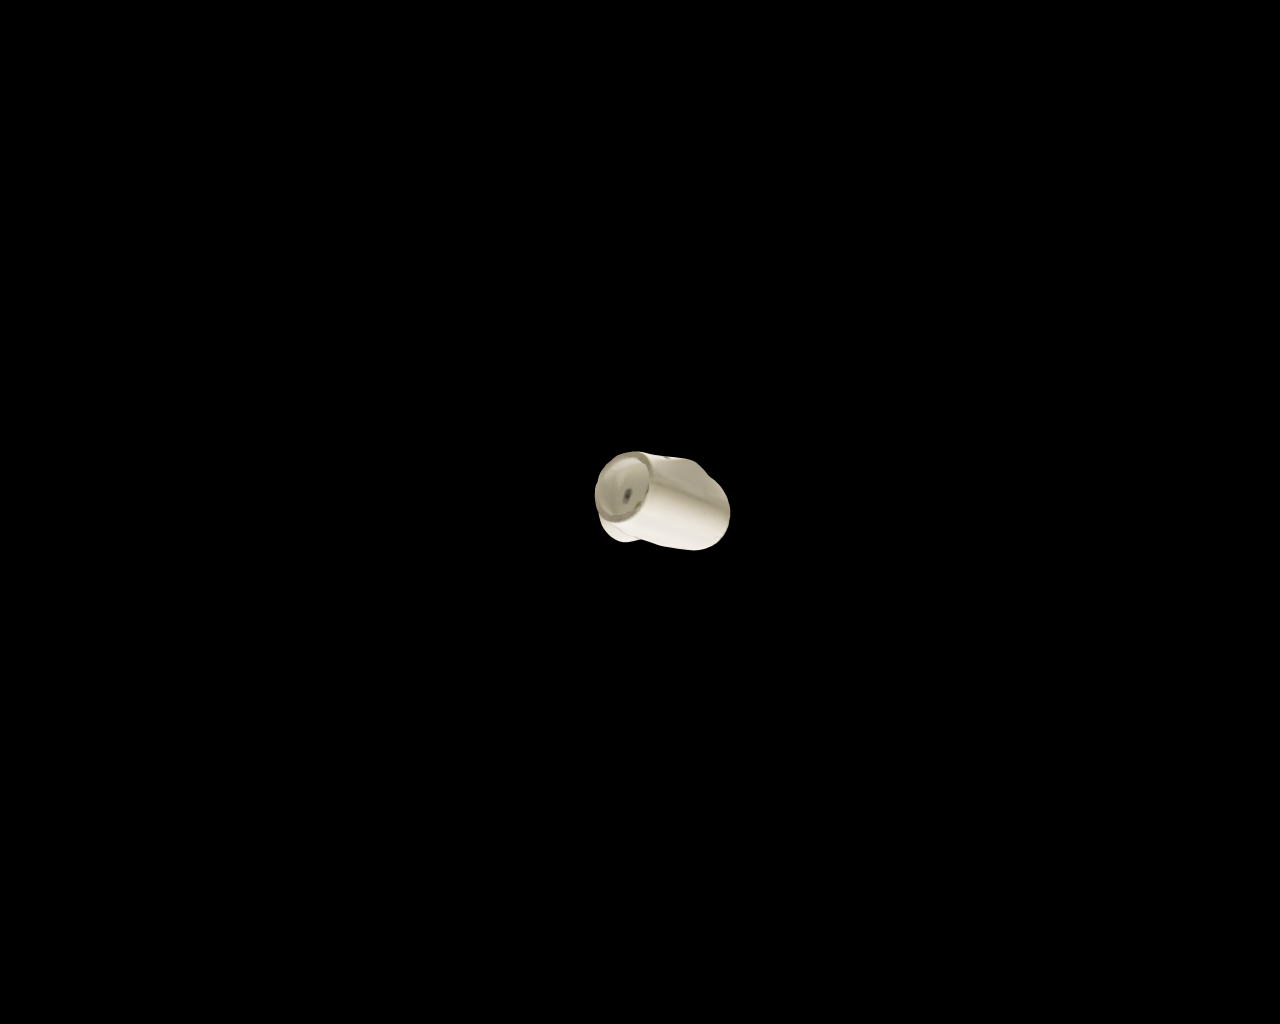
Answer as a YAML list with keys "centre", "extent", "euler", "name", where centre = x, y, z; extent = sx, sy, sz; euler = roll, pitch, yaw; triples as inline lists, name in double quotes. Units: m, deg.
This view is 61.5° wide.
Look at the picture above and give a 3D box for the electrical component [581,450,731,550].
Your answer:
- centre: [0.001, -0.003, 0.650]
  extent: [0.079, 0.043, 0.077]
  euler: [-14, -22, 38]
  name: "electrical component"
